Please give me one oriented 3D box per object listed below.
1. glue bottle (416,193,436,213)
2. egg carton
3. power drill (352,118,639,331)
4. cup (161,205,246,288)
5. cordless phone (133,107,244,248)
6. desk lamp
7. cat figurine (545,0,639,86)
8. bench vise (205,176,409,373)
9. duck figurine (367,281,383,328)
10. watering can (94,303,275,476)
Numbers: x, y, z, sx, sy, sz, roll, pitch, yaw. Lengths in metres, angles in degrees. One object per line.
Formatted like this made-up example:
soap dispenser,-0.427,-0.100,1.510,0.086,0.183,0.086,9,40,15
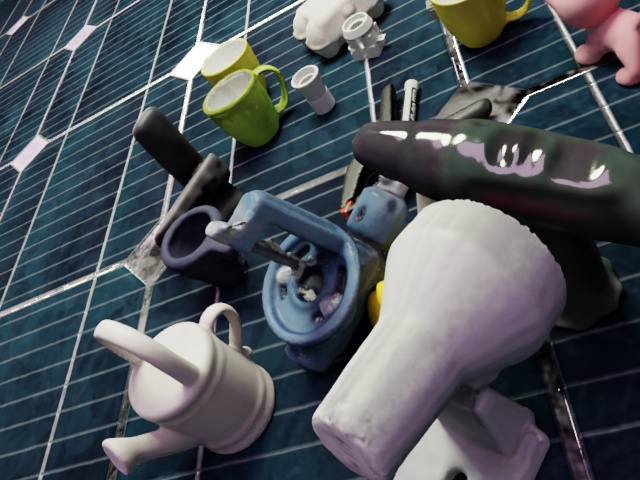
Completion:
glue bottle,0.115,-0.038,0.527,0.078,0.174,0.037,-42,43,0
egg carton,0.030,-0.366,0.925,0.150,0.070,0.107,-43,43,0
power drill,0.155,-0.014,0.453,0.228,0.209,0.076,10,63,40
cup,-0.126,0.019,0.712,0.117,0.095,0.092,11,64,41
cordless phone,-0.204,-0.076,0.778,0.093,0.186,0.148,9,62,40
desk lamp,0.090,0.107,0.400,0.117,0.214,0.203,15,67,42
cat figurine,0.297,-0.239,0.597,0.067,0.118,0.127,-40,43,2
bench vise,-0.004,0.001,0.548,0.121,0.220,0.207,7,62,39
duck figurine,0.081,0.064,0.535,0.104,0.086,0.077,19,69,43
watering can,-0.138,0.138,0.553,0.100,0.195,0.173,-12,51,28
